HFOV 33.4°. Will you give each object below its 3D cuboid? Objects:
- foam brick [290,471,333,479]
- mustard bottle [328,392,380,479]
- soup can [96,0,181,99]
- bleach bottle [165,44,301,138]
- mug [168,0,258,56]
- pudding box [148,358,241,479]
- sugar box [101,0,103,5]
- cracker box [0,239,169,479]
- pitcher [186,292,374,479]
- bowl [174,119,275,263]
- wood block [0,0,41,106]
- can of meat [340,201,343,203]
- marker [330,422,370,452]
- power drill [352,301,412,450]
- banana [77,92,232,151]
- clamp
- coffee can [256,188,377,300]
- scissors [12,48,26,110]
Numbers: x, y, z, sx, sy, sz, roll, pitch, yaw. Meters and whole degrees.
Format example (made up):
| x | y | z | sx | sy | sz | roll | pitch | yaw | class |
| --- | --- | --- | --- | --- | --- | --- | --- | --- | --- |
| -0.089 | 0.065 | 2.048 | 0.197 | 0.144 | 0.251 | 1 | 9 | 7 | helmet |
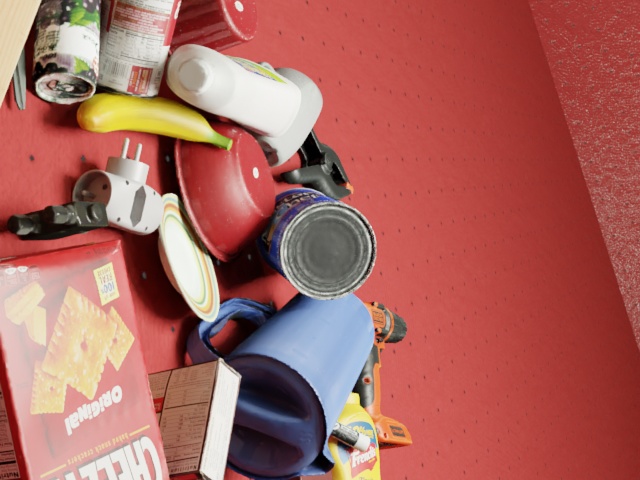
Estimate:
| x | y | z | sx | sy | sz | roll | pitch | yaw | class |
| --- | --- | --- | --- | --- | --- | --- | --- | --- | --- |
| -0.023 | 0.267 | 1.119 | 0.078 | 0.053 | 0.051 | 13 | 67 | -62 | foam brick |
| 0.032 | 0.255 | 1.235 | 0.096 | 0.058 | 0.191 | 14 | 65 | -49 | mustard bottle |
| -0.167 | -0.185 | 0.961 | 0.068 | 0.069 | 0.102 | -20 | 129 | -65 | soup can |
| -0.088 | -0.149 | 1.053 | 0.068 | 0.102 | 0.250 | -63 | 175 | 7 | bleach bottle |
| -0.123 | -0.248 | 1.119 | 0.117 | 0.082 | 0.093 | 68 | 26 | -20 | mug |
| -0.121 | 0.163 | 0.915 | 0.039 | 0.090 | 0.113 | 50 | 35 | -43 | pudding box |
| -0.185 | -0.307 | 1.022 | 0.093 | 0.048 | 0.176 | 59 | 45 | -33 | sugar box |
| -0.197 | 0.115 | 0.798 | 0.164 | 0.072 | 0.214 | -13 | 91 | -65 | cracker box |
| -0.031 | 0.126 | 1.102 | 0.242 | 0.145 | 0.149 | -46 | 132 | -65 | pitcher |
| -0.090 | -0.061 | 1.111 | 0.162 | 0.055 | 0.162 | -15 | 90 | -73 | bowl |
| -0.269 | -0.158 | 0.755 | 0.090 | 0.090 | 0.206 | 53 | 34 | -44 | wood block |
| 0.008 | 0.005 | 1.310 | 0.083 | 0.058 | 0.102 | -24 | 101 | -68 | can of meat |
| 0.002 | 0.203 | 1.183 | 0.121 | 0.020 | 0.020 | 30 | 45 | -19 | marker |
| 0.071 | 0.172 | 1.367 | 0.184 | 0.057 | 0.187 | 20 | 58 | -58 | power drill |
| -0.164 | -0.115 | 0.992 | 0.197 | 0.070 | 0.037 | 0 | 109 | -55 | banana |
| -0.007 | -0.106 | 1.354 | 0.171 | 0.039 | 0.120 | 33 | 54 | -61 | clamp |
| -0.008 | 0.001 | 1.147 | 0.140 | 0.102 | 0.103 | -148 | -142 | -74 | coffee can |
| -0.266 | -0.214 | 0.877 | 0.096 | 0.016 | 0.202 | 38 | 45 | -53 | scissors |
